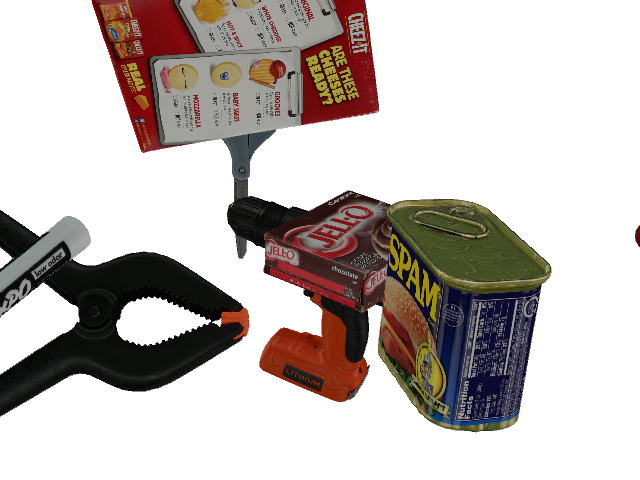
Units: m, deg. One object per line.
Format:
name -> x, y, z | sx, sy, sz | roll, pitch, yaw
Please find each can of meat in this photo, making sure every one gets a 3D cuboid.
can of meat -> 0.068, 0.036, 0.540 | 0.057, 0.084, 0.102 | -3, 24, -16

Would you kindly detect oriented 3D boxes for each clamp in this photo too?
clamp -> -0.154, 0.043, 0.712 | 0.210, 0.164, 0.036 | -5, -19, -5

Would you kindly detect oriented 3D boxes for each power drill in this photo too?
power drill -> -0.010, 0.056, 1.008 | 0.184, 0.188, 0.057 | 22, 42, 14

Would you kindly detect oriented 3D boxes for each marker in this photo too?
marker -> -0.155, 0.028, 0.503 | 0.020, 0.020, 0.121 | 0, 33, 40

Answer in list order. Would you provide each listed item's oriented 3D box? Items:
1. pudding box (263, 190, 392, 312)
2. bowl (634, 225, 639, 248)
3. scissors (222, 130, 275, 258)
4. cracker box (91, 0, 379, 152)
pudding box -> 0.025, 0.005, 0.796 | 0.090, 0.039, 0.113 | 21, 29, 29
bowl -> 0.419, 0.025, 1.147 | 0.162, 0.055, 0.162 | -1, 25, 0
scissors -> -0.071, -0.088, 1.180 | 0.096, 0.202, 0.016 | -14, -5, -16
cracker box -> -0.068, -0.172, 0.898 | 0.213, 0.164, 0.072 | -10, 44, 1
